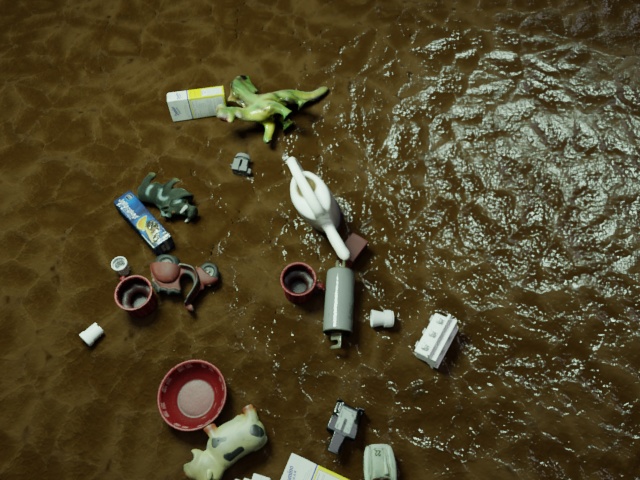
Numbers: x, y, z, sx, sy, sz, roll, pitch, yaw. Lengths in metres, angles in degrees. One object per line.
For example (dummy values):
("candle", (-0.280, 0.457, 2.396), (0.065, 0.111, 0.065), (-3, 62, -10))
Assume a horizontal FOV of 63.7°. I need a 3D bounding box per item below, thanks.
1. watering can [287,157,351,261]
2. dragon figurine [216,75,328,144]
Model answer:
("watering can", (0.004, -0.070, 1.384), (0.104, 0.353, 0.221), (-30, -22, 5))
("dragon figurine", (-0.169, -0.450, 1.619), (0.418, 0.243, 0.119), (-48, -8, -40))
